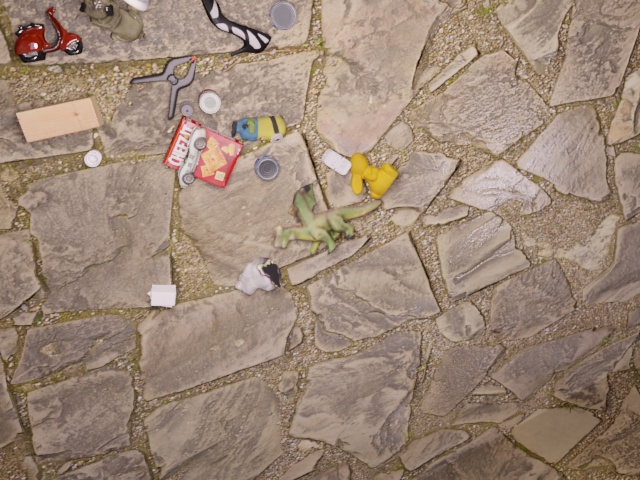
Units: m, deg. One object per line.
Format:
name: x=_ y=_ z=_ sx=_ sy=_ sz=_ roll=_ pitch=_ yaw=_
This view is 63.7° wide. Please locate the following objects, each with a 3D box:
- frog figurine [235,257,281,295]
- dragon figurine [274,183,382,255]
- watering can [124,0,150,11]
frog figurine: x=-0.225 y=0.138 z=1.874 sx=0.157 sy=0.126 sz=0.136 roll=-28 pitch=131 yaw=36
dragon figurine: x=0.006 y=-0.093 z=1.850 sx=0.412 sy=0.123 sz=0.240 roll=-41 pitch=106 yaw=-9
watering can: x=-0.581 y=-0.769 z=1.377 sx=0.103 sy=0.229 sz=0.343 roll=-33 pitch=116 yaw=19
